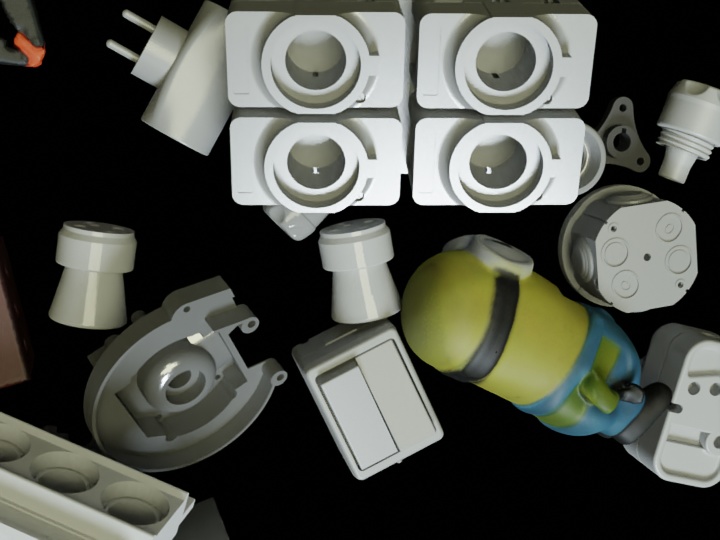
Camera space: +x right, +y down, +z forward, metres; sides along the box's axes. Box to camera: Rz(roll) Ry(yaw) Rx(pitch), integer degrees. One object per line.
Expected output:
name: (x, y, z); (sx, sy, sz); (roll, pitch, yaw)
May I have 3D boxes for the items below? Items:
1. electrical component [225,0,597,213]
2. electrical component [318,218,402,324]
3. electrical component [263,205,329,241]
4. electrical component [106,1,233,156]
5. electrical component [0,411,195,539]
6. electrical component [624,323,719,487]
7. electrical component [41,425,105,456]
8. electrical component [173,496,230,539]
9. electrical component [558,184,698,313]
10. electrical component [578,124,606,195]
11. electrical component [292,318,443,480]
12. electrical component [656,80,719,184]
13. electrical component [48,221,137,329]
electrical component: (0.025, -0.091, 0.576); (0.186, 0.060, 0.105); (0, 117, -3)
electrical component: (0.000, 0.000, 0.654); (0.045, 0.045, 0.055); (-12, 103, -10)
electrical component: (-0.027, -0.049, 0.644); (0.061, 0.035, 0.035); (-46, 107, -3)
electrical component: (-0.103, -0.117, 0.608); (0.079, 0.043, 0.077); (28, 94, -16)
electrical component: (-0.160, 0.129, 0.565); (0.121, 0.078, 0.063); (21, 112, 8)
electrical component: (0.214, 0.087, 0.711); (0.054, 0.059, 0.095); (13, 98, -15)
electrical component: (-0.173, 0.146, 0.638); (0.050, 0.056, 0.089); (9, 99, -14)
electrical component: (-0.095, 0.194, 0.636); (0.057, 0.113, 0.078); (-21, 105, -11)
electrical component: (0.172, -0.013, 0.686); (0.080, 0.051, 0.080); (-2, 101, -12)
electrical component: (0.119, -0.071, 0.661); (0.045, 0.055, 0.045); (-2, 101, -12)
electrical component: (0.008, 0.082, 0.663); (0.062, 0.061, 0.096); (-27, 106, -6)
electrical component: (0.210, -0.087, 0.684); (0.043, 0.043, 0.062); (18, 98, -15)
electrical component: (-0.154, 0.002, 0.620); (0.045, 0.045, 0.055); (7, 99, -14)
